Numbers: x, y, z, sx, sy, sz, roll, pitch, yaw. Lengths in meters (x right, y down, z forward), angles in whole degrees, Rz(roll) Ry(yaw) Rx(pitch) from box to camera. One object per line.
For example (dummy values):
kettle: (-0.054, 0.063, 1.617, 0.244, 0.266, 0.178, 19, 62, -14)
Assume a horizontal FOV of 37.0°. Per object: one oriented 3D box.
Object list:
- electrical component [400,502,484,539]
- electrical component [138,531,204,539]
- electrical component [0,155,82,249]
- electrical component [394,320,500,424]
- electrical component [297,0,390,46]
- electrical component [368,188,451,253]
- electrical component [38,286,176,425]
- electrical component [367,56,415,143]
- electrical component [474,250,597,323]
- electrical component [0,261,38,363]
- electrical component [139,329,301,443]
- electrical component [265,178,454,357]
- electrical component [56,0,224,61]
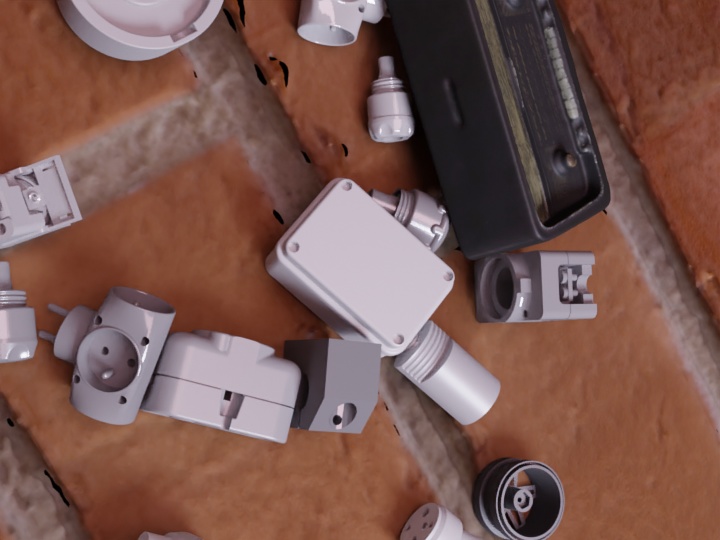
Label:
electrical component: (0.063, 0.201, 0.781, 0.055, 0.045, 0.045, 41, 70, -17)
electrical component: (-0.121, 0.188, 0.677, 0.079, 0.077, 0.044, 20, 77, -22)
electrical component: (-0.216, -0.036, 0.651, 0.081, 0.064, 0.042, -18, 95, 16)
electrical component: (0.060, 0.072, 0.791, 0.081, 0.043, 0.043, 41, 70, -16)
electrical component: (-0.003, -0.203, 0.785, 0.079, 0.044, 0.077, 10, 81, -24)
electrical component: (0.033, -0.040, 0.789, 0.062, 0.048, 0.048, 23, 76, -15)
electrical component: (-0.166, 0.047, 0.681, 0.079, 0.044, 0.077, 23, 99, 7)
electrical component: (0.022, -0.127, 0.796, 0.035, 0.035, 0.061, -2, 85, -26)
electrical component: (0.125, 0.013, 0.802, 0.056, 0.089, 0.050, 0, 86, -25)
electrical component: (-0.223, 0.026, 0.661, 0.043, 0.043, 0.062, -4, 86, -26)
electrical component: (-0.091, 0.075, 0.714, 0.095, 0.054, 0.059, 18, 78, -23)
electrical component: (0.000, 0.000, 0.751, 0.113, 0.057, 0.078, 41, 70, -5)
electrical component: (-0.148, -0.190, 0.705, 0.108, 0.060, 0.108, 2, 84, -25)
